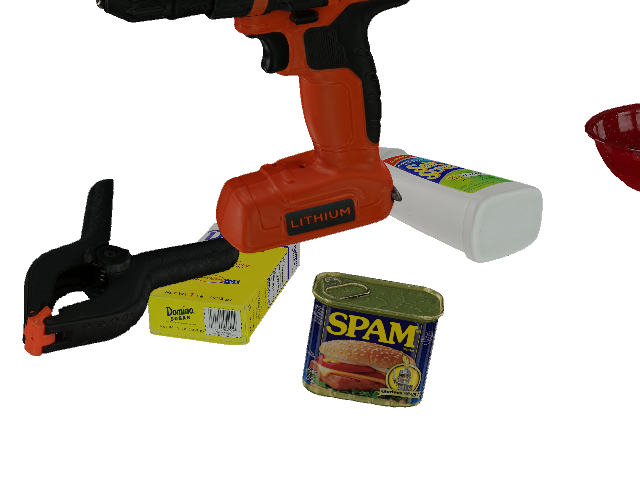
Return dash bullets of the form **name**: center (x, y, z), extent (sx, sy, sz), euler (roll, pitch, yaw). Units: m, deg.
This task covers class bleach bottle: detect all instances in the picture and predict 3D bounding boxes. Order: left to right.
- **bleach bottle**: center (0.099, -0.050, 1.084), extent (0.102, 0.068, 0.251), euler (-14, 26, -37)

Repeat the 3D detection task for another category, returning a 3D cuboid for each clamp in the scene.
- **clamp**: center (-0.147, 0.014, 0.716), extent (0.120, 0.039, 0.171), euler (26, 34, 23)

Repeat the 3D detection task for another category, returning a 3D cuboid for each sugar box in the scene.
- **sugar box**: center (-0.086, 0.036, 1.004), extent (0.093, 0.048, 0.176), euler (6, 27, 13)

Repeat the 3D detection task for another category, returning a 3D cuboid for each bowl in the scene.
- **bowl**: center (0.324, -0.081, 0.974), extent (0.162, 0.055, 0.162), euler (-5, 22, 2)

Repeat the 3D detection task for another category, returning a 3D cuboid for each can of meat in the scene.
- **can of meat**: center (0.039, 0.079, 0.835), extent (0.102, 0.084, 0.057), euler (10, 21, 2)

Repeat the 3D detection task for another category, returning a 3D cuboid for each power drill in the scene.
- **power drill**: center (-0.024, -0.086, 0.578), extent (0.184, 0.188, 0.057), euler (-13, 38, -17)
